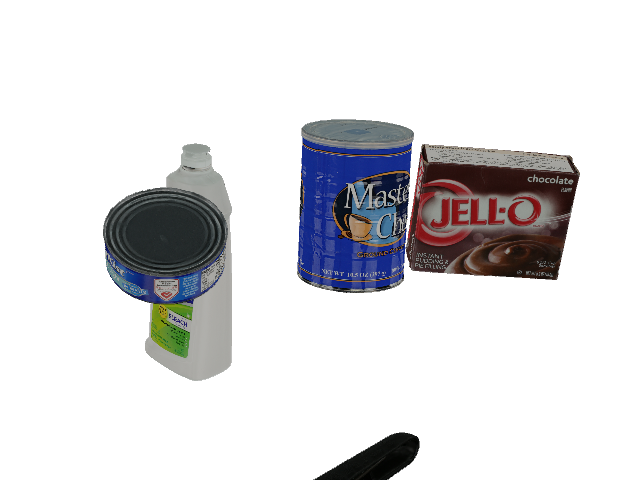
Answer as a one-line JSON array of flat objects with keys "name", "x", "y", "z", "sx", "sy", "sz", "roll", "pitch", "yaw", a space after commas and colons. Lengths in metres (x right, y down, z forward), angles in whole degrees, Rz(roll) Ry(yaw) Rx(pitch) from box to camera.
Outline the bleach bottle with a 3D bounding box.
[{"name": "bleach bottle", "x": -0.138, "y": 0.018, "z": 1.127, "sx": 0.103, "sy": 0.251, "sz": 0.067, "roll": 25, "pitch": 32, "yaw": 38}]

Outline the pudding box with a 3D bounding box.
[{"name": "pudding box", "x": 0.124, "y": -0.021, "z": 0.781, "sx": 0.113, "sy": 0.090, "sz": 0.039, "roll": 3, "pitch": 31, "yaw": -3}]

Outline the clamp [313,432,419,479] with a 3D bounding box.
[{"name": "clamp", "x": -0.021, "y": 0.181, "z": 0.676, "sx": 0.210, "sy": 0.036, "sz": 0.164, "roll": -2, "pitch": 28, "yaw": 4}]

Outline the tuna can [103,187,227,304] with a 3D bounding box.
[{"name": "tuna can", "x": -0.109, "y": 0.004, "z": 0.748, "sx": 0.086, "sy": 0.086, "sz": 0.034, "roll": 4, "pitch": -45, "yaw": -4}]

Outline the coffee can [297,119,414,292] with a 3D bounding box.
[{"name": "coffee can", "x": 0.031, "y": -0.034, "z": 0.991, "sx": 0.103, "sy": 0.140, "sz": 0.103, "roll": 2, "pitch": 17, "yaw": -1}]
